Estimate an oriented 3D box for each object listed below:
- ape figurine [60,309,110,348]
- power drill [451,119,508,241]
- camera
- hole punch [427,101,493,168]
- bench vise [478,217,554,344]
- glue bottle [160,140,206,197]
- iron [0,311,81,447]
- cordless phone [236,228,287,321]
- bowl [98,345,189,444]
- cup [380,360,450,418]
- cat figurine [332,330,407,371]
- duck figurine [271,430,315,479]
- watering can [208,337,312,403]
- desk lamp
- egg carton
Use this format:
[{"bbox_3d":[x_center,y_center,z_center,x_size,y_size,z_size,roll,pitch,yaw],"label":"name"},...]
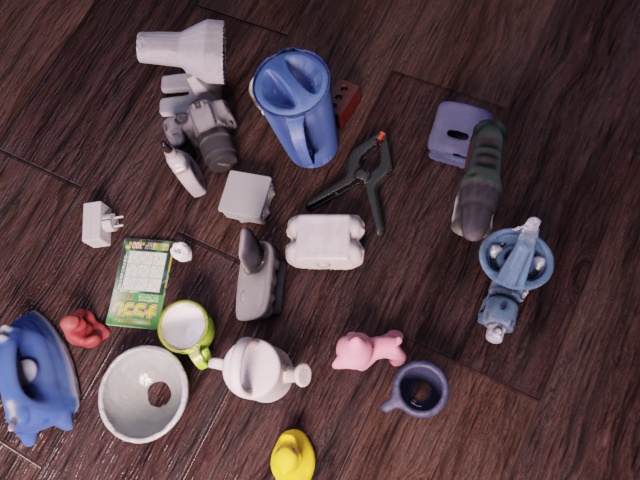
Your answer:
[{"bbox_3d":[-0.454,0.165,1.081,0.076,0.092,0.078,-13,71,5],"label":"ape figurine"},{"bbox_3d":[0.273,-0.078,0.985,0.075,0.209,0.230,10,74,12],"label":"power drill"},{"bbox_3d":[-0.233,-0.206,1.162,0.143,0.101,0.136,-23,70,1],"label":"camera"},{"bbox_3d":[0.265,-0.198,1.087,0.108,0.091,0.101,17,76,14],"label":"hole punch"},{"bbox_3d":[0.323,0.060,0.926,0.121,0.220,0.207,-1,72,9],"label":"bench vise"},{"bbox_3d":[-0.270,-0.147,1.110,0.037,0.173,0.078,-25,70,1],"label":"glue bottle"},{"bbox_3d":[-0.539,0.236,1.045,0.118,0.141,0.258,-23,70,1],"label":"iron"},{"bbox_3d":[-0.123,0.062,1.013,0.094,0.185,0.147,-2,72,9],"label":"cordless phone"},{"bbox_3d":[-0.305,0.278,1.031,0.167,0.075,0.167,-3,72,8],"label":"bowl"},{"bbox_3d":[0.156,0.257,0.955,0.118,0.095,0.091,-29,70,-1],"label":"cup"},{"bbox_3d":[0.082,0.185,0.977,0.127,0.118,0.067,-13,71,5],"label":"cat figurine"},{"bbox_3d":[-0.051,0.371,0.955,0.077,0.086,0.104,-4,72,8],"label":"duck figurine"},{"bbox_3d":[-0.103,0.214,0.956,0.173,0.194,0.101,-16,70,4],"label":"watering can"},{"bbox_3d":[-0.262,-0.345,1.152,0.203,0.214,0.118,-4,72,8],"label":"desk lamp"},{"bbox_3d":[0.010,0.004,1.073,0.150,0.069,0.107,-1,72,9],"label":"egg carton"}]
